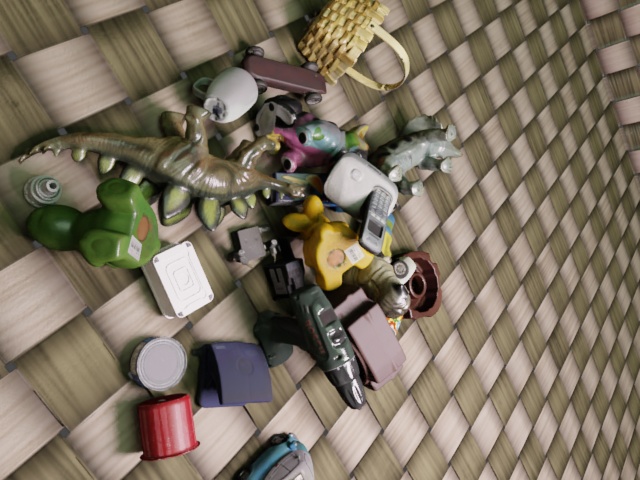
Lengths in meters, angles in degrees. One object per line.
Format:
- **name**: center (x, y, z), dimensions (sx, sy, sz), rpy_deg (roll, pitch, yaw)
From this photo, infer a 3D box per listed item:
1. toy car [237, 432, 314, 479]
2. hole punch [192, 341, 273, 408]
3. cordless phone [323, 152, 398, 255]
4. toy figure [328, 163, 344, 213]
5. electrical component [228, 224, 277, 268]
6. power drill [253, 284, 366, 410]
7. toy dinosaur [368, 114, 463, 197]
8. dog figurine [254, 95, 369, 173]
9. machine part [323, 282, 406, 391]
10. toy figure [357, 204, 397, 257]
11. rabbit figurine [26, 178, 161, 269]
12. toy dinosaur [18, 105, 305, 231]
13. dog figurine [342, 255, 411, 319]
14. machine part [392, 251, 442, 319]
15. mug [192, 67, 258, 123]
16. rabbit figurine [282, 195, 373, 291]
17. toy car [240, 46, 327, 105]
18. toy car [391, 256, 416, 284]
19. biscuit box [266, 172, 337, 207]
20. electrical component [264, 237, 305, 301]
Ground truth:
- **toy car**: center (-0.067, 0.431, 0.977), dimensions (0.161, 0.103, 0.109), rpy_deg (-26, 101, -43)
- **hole punch**: center (-0.147, 0.235, 0.943), dimensions (0.142, 0.092, 0.115), rpy_deg (9, 75, -38)
- **cordless phone**: center (0.067, -0.061, 0.998), dimensions (0.146, 0.089, 0.184), rpy_deg (35, 40, -18)
- **toy figure**: center (0.047, -0.138, 1.190), dimensions (0.064, 0.058, 0.154), rpy_deg (31, 55, -81)
- **electrical component**: center (-0.126, 0.012, 1.018), dimensions (0.102, 0.045, 0.078), rpy_deg (-10, 92, -42)
- **power drill**: center (-0.026, 0.198, 0.977), dimensions (0.086, 0.207, 0.231), rpy_deg (-25, 98, -35)
- **toy dinosaur**: center (0.186, -0.185, 1.267), dimensions (0.405, 0.192, 0.131), rpy_deg (-29, 116, -25)
- **dog figurine**: center (-0.001, -0.211, 1.090), dimensions (0.219, 0.108, 0.192), rpy_deg (-14, 55, -45)
- **machine part**: center (0.058, 0.184, 1.050), dimensions (0.087, 0.201, 0.201), rpy_deg (-34, 109, -22)
- **toy figure**: center (0.118, -0.014, 1.220), dimensions (0.089, 0.082, 0.180), rpy_deg (25, 73, -25)
- **rabbit figurine**: center (-0.329, -0.020, 0.784), dimensions (0.159, 0.170, 0.121), rpy_deg (61, 35, -76)
- **toy dinosaur**: center (-0.230, -0.122, 0.906), dimensions (0.471, 0.105, 0.198), rpy_deg (15, 78, -29)
- **dog figurine**: center (0.083, 0.092, 1.073), dimensions (0.121, 0.172, 0.191), rpy_deg (49, 20, -32)
- **machine part**: center (0.227, 0.111, 1.317), dimensions (0.179, 0.056, 0.179), rpy_deg (7, 78, -40)
- **mug**: center (-0.178, -0.261, 0.970), dimensions (0.109, 0.080, 0.107), rpy_deg (23, 38, -3)
- **rabbit figurine**: center (-0.002, -0.003, 1.051), dimensions (0.122, 0.173, 0.162), rpy_deg (-42, 115, 3)
- **toy car**: center (-0.074, -0.333, 1.108), dimensions (0.202, 0.053, 0.089), rpy_deg (1, 73, -38)
- **toy car**: center (0.133, 0.111, 1.191), dimensions (0.056, 0.073, 0.202), rpy_deg (48, 70, -8)
- **biscuit box**: center (-0.006, -0.102, 1.094), dimensions (0.203, 0.059, 0.062), rpy_deg (-2, 85, -25)
- **electrical component**: center (-0.067, 0.056, 1.045), dimensions (0.048, 0.075, 0.119), rpy_deg (-22, 103, -42)
